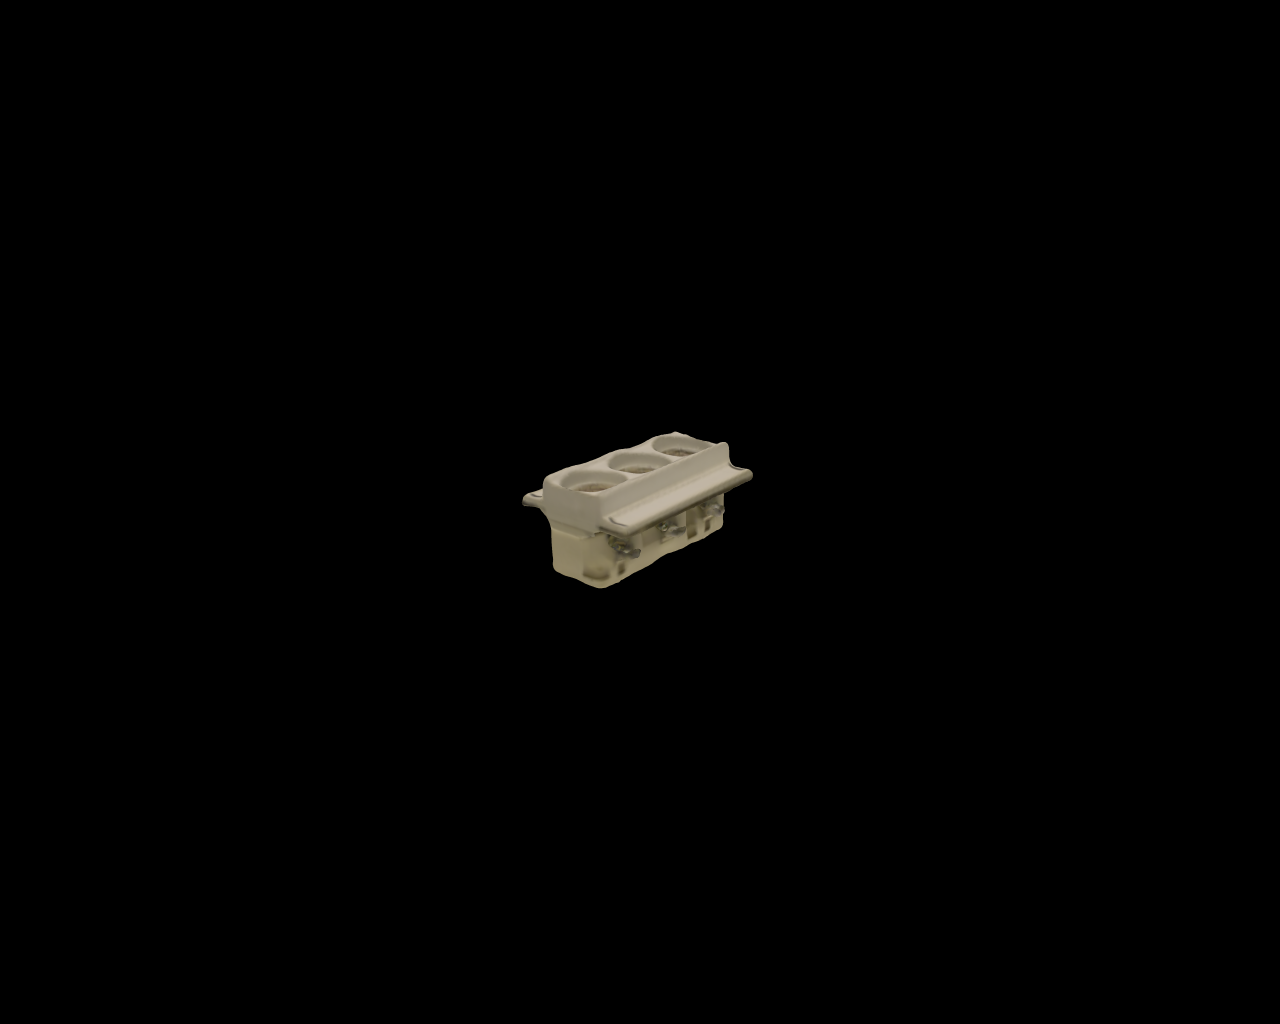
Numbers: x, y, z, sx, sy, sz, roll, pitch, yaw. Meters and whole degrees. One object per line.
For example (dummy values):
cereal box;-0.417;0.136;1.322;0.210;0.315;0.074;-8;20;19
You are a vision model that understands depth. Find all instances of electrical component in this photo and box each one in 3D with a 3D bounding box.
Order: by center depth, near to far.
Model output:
electrical component;0.001;-0.003;0.650;0.079;0.063;0.121;17;28;37
